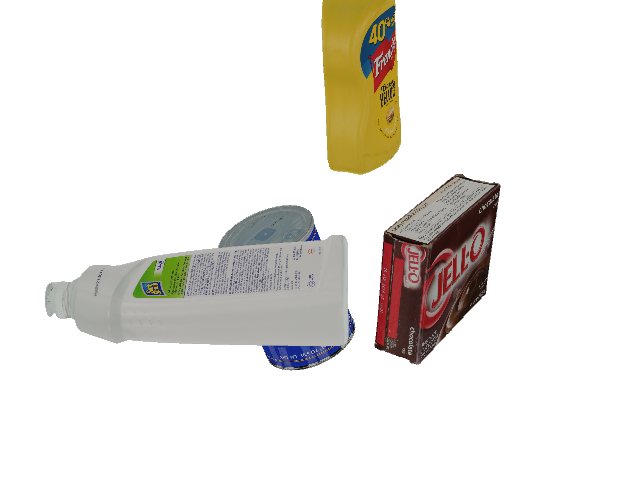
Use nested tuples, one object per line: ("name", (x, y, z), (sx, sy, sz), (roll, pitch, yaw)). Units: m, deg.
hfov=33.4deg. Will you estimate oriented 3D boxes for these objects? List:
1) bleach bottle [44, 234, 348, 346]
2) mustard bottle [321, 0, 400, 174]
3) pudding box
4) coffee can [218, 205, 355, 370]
("bleach bottle", (-0.102, 0.044, 0.898), (0.251, 0.068, 0.102), (-1, 33, 2))
("mustard bottle", (0.035, -0.161, 0.921), (0.058, 0.192, 0.096), (11, 32, 25))
("pudding box", (0.079, 0.016, 0.718), (0.039, 0.090, 0.113), (18, 33, 24))
("coffee can", (-0.034, 0.049, 1.112), (0.103, 0.140, 0.103), (-17, 29, 9))
